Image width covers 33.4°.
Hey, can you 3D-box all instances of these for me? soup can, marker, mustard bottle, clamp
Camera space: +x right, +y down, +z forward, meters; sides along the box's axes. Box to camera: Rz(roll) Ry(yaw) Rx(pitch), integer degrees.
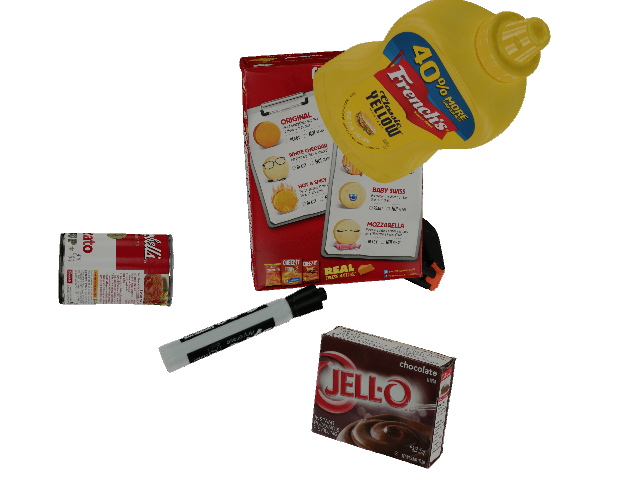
[{"bbox_3d":[-0.190,0.027,0.992,0.102,0.068,0.068,1,0,-11],"label":"soup can"},{"bbox_3d":[-0.051,0.059,0.731,0.121,0.020,0.020,-22,5,-12],"label":"marker"},{"bbox_3d":[0.075,-0.102,0.686,0.058,0.096,0.192,-37,9,-32],"label":"mustard bottle"},{"bbox_3d":[0.065,-0.020,1.250,0.164,0.036,0.210,-14,51,-28],"label":"clamp"}]

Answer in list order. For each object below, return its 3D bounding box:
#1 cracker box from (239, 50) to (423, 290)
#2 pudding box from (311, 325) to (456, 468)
[{"bbox_3d":[0.011,-0.067,1.000,0.164,0.214,0.072,-5,20,-8],"label":"cracker box"},{"bbox_3d":[0.052,0.129,0.893,0.114,0.090,0.039,12,17,23],"label":"pudding box"}]
